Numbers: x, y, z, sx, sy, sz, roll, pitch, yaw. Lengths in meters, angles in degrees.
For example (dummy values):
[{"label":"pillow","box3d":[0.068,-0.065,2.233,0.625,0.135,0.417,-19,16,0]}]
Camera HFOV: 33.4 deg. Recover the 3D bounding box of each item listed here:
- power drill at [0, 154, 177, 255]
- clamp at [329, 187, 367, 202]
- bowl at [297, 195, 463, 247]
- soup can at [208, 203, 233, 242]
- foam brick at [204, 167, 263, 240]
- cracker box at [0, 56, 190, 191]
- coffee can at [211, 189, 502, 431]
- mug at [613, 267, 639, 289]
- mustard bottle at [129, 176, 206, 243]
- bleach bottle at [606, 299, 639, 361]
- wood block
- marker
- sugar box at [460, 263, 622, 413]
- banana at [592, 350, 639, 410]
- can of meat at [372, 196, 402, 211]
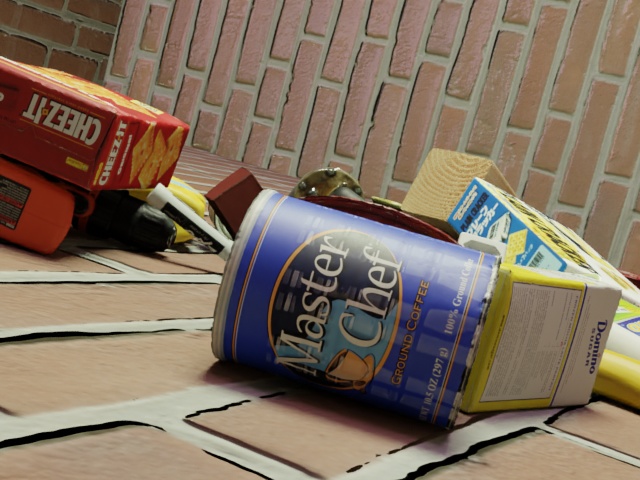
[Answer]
[{"label":"power drill","box3d":[-0.218,-0.030,0.888,0.184,0.057,0.187,22,4,1]},{"label":"clamp","box3d":[0.098,0.033,0.896,0.164,0.036,0.210,48,-10,-26]},{"label":"bowl","box3d":[0.034,0.033,0.765,0.162,0.055,0.162,19,-24,8]},{"label":"soup can","box3d":[-0.090,-0.031,1.208,0.068,0.068,0.102,14,6,-11]},{"label":"foam brick","box3d":[-0.075,-0.027,1.089,0.078,0.051,0.053,58,-7,-15]},{"label":"cracker box","box3d":[-0.217,-0.101,0.891,0.164,0.072,0.213,22,5,6]},{"label":"coffee can","box3d":[0.021,0.039,0.607,0.140,0.103,0.102,16,5,8]},{"label":"mug","box3d":[0.339,0.075,1.241,0.093,0.081,0.117,18,6,26]},{"label":"mustard bottle","box3d":[-0.167,-0.037,1.100,0.096,0.058,0.191,9,6,-6]},{"label":"bleach bottle","box3d":[0.293,0.105,0.899,0.102,0.068,0.251,3,12,-28]},{"label":"wood block","box3d":[0.195,-0.015,1.313,0.090,0.090,0.205,17,-18,40]},{"label":"marker","box3d":[-0.100,-0.005,0.937,0.121,0.020,0.020,39,1,-10]},{"label":"sugar box","box3d":[0.141,0.065,0.724,0.048,0.093,0.175,20,6,36]},{"label":"banana","box3d":[0.204,0.101,0.832,0.198,0.037,0.069,17,6,24]},{"label":"can of meat","box3d":[0.099,-0.003,1.364,0.057,0.084,0.102,12,6,-35]}]
